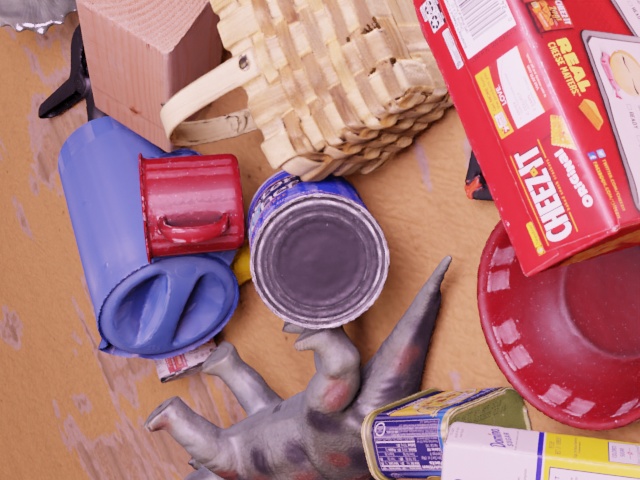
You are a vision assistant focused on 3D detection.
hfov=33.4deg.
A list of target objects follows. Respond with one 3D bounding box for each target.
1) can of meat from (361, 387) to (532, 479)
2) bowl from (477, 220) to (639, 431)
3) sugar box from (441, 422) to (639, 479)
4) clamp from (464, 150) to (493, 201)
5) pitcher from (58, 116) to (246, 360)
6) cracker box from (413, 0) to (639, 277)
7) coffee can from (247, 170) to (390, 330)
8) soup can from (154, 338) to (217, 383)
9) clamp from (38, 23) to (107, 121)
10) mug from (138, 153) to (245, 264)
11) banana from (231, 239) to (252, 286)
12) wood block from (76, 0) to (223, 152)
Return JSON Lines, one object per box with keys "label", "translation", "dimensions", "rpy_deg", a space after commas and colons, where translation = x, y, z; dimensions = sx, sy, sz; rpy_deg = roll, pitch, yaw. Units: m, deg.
{"label": "can of meat", "translation": [0.097, 0.146, 0.808], "dimensions": [0.084, 0.101, 0.057], "rpy_deg": [-14, 89, 47]}
{"label": "bowl", "translation": [0.184, 0.043, 0.717], "dimensions": [0.162, 0.055, 0.162], "rpy_deg": [15, 110, 46]}
{"label": "sugar box", "translation": [0.169, 0.179, 0.710], "dimensions": [0.176, 0.048, 0.093], "rpy_deg": [6, 105, 15]}
{"label": "clamp", "translation": [0.153, -0.088, 0.733], "dimensions": [0.172, 0.039, 0.120], "rpy_deg": [-33, 70, 48]}
{"label": "pitcher", "translation": [-0.169, -0.019, 1.035], "dimensions": [0.145, 0.149, 0.243], "rpy_deg": [95, 155, -44]}
{"label": "cracker box", "translation": [0.168, -0.083, 0.583], "dimensions": [0.072, 0.213, 0.164], "rpy_deg": [-34, 73, 49]}
{"label": "coffee can", "translation": [-0.006, 0.001, 0.840], "dimensions": [0.140, 0.102, 0.103], "rpy_deg": [-109, 18, -77]}
{"label": "soup can", "translation": [-0.150, 0.089, 1.101], "dimensions": [0.069, 0.068, 0.102], "rpy_deg": [-30, 77, 48]}
{"label": "clamp", "translation": [-0.245, -0.162, 1.173], "dimensions": [0.165, 0.036, 0.210], "rpy_deg": [53, 133, 25]}
{"label": "mug", "translation": [-0.105, -0.025, 0.882], "dimensions": [0.117, 0.081, 0.093], "rpy_deg": [-114, 20, -69]}
{"label": "banana", "translation": [-0.036, 0.030, 0.985], "dimensions": [0.198, 0.037, 0.069], "rpy_deg": [1, 121, 51]}
{"label": "wood block", "translation": [-0.143, -0.169, 0.926], "dimensions": [0.091, 0.090, 0.206], "rpy_deg": [32, 162, 3]}
